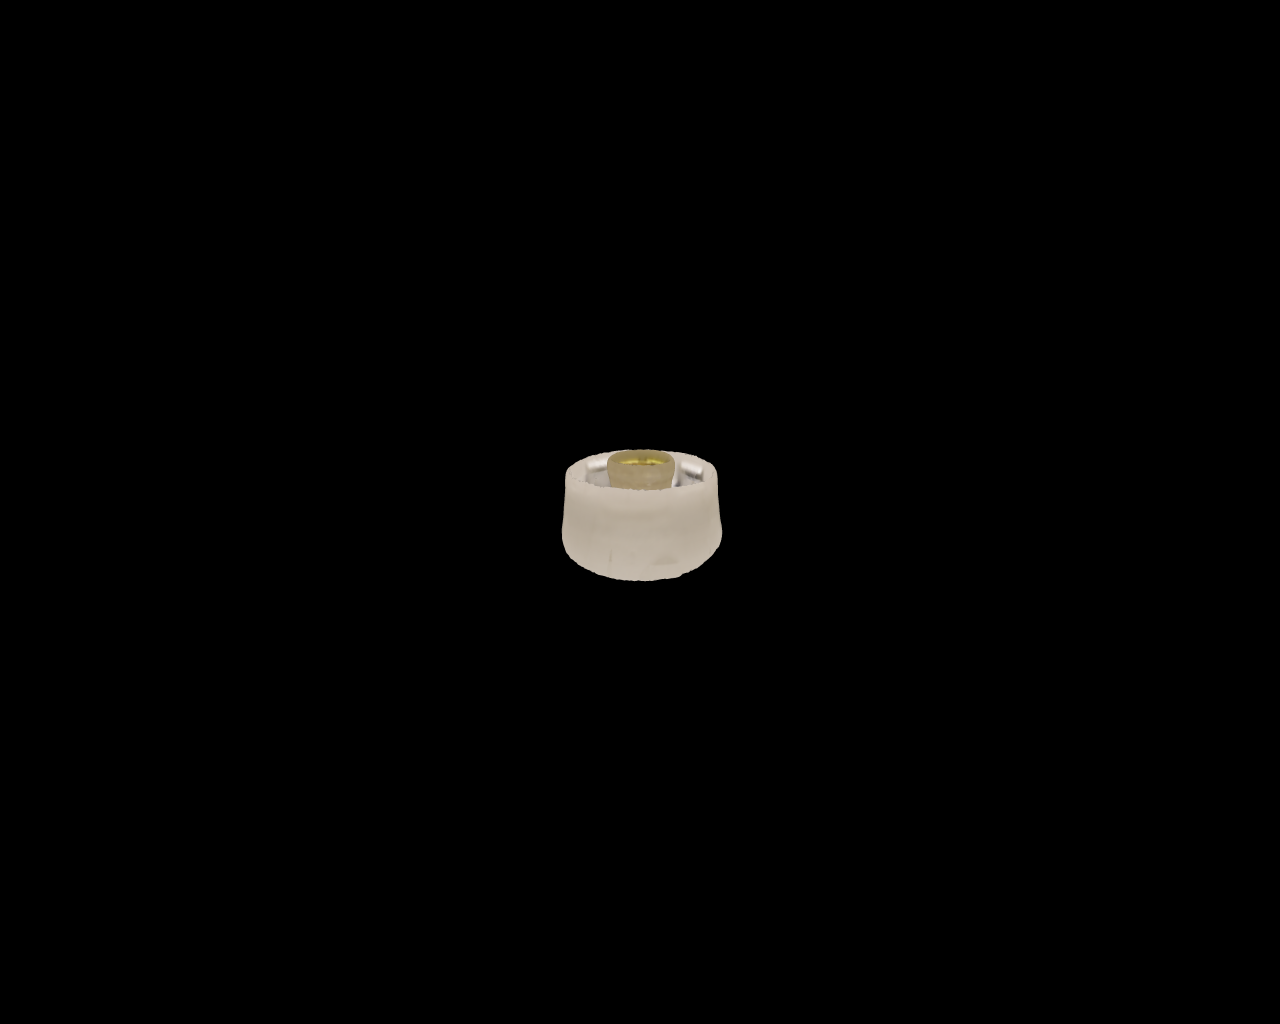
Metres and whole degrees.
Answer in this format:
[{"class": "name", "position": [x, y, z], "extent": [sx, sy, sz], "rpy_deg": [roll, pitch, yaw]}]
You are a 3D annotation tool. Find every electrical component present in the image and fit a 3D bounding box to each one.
[{"class": "electrical component", "position": [0.001, -0.003, 0.650], "extent": [0.099, 0.064, 0.099], "rpy_deg": [0, 18, 0]}]
